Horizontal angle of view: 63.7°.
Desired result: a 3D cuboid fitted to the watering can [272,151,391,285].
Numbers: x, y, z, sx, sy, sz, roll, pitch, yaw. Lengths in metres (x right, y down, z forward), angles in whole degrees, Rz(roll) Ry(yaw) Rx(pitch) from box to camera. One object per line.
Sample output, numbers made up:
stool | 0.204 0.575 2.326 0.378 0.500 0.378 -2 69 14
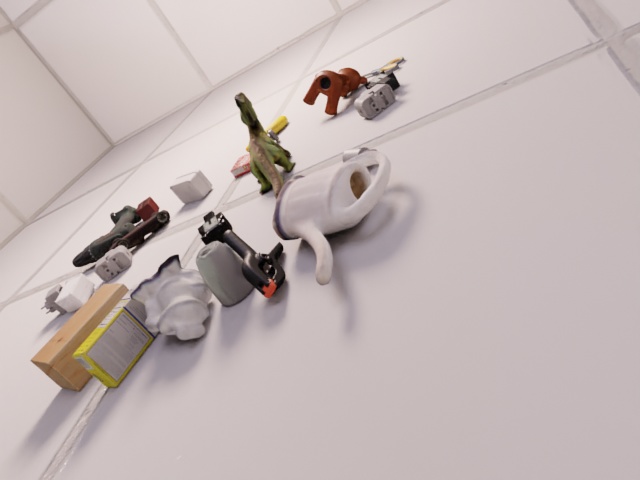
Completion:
watering can | 0.003 -0.046 0.914 0.223 0.102 0.355 -12 34 39

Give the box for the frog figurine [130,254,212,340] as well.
frog figurine | -0.255 0.125 0.955 0.161 0.120 0.139 39 51 25

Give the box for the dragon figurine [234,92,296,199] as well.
dragon figurine | -0.163 -0.256 1.314 0.122 0.239 0.417 -29 24 1
